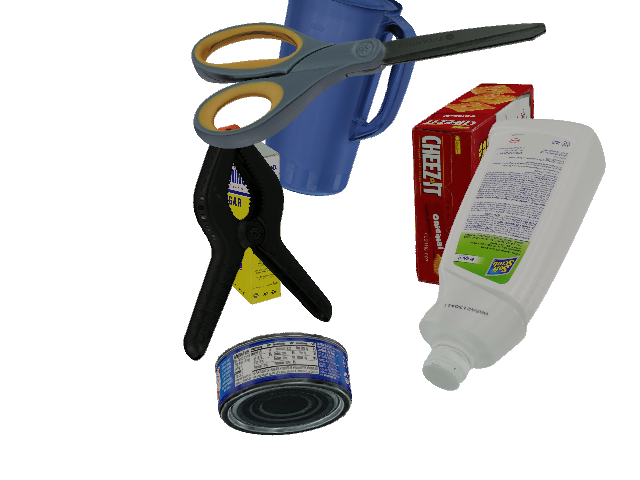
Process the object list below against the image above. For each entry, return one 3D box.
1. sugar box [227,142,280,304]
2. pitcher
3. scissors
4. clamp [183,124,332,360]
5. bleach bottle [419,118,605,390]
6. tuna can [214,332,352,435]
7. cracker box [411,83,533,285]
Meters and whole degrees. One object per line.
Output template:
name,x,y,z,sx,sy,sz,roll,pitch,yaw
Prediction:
sugar box,-0.082,-0.026,1.212,0.048,0.176,0.093,-15,27,-25
pitcher,0.013,-0.177,1.261,0.145,0.243,0.149,8,23,-13
scissors,0.013,-0.086,0.583,0.202,0.096,0.016,7,-31,24
clamp,-0.062,-0.002,0.996,0.164,0.210,0.036,-4,1,-39
bleach bottle,0.137,0.009,0.834,0.103,0.250,0.068,6,-41,36
tuna can,-0.023,0.092,0.674,0.086,0.034,0.086,-5,-31,-3
cracker box,0.164,-0.064,1.119,0.072,0.164,0.213,5,21,27
